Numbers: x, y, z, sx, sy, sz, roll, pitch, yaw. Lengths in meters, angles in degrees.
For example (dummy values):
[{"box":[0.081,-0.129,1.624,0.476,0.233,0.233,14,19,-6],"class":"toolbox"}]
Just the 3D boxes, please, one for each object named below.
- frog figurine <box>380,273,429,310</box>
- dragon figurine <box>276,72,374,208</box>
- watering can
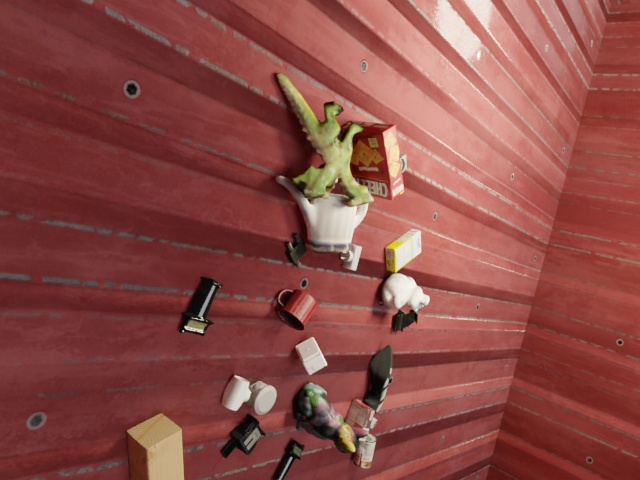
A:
[{"box":[0.297,0.189,1.804,0.160,0.120,0.139,14,36,40],"class":"frog figurine"},{"box":[0.000,-0.222,1.339,0.406,0.247,0.121,33,-29,-31],"class":"dragon figurine"},{"box":[0.004,-0.072,1.436,0.348,0.223,0.104,1,8,-42],"class":"watering can"}]
